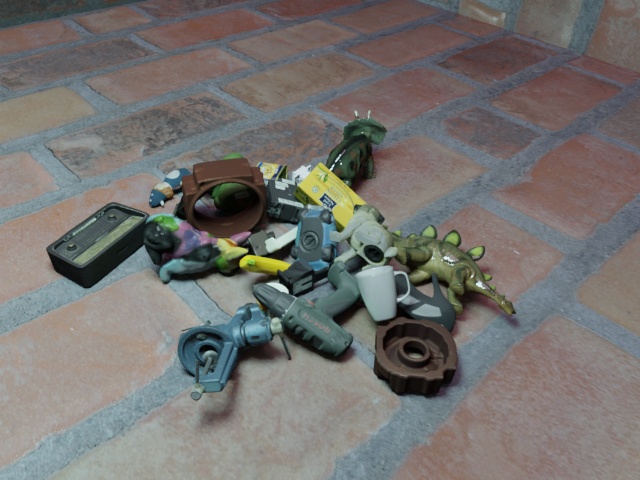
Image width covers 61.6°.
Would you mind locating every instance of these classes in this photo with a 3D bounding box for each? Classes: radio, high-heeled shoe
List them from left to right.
[{"bbox_3d":[-0.530,0.004,1.302,0.131,0.073,0.229,21,42,19],"label":"radio"},{"bbox_3d":[0.178,0.150,1.207,0.249,0.145,0.086,-8,0,30],"label":"high-heeled shoe"}]

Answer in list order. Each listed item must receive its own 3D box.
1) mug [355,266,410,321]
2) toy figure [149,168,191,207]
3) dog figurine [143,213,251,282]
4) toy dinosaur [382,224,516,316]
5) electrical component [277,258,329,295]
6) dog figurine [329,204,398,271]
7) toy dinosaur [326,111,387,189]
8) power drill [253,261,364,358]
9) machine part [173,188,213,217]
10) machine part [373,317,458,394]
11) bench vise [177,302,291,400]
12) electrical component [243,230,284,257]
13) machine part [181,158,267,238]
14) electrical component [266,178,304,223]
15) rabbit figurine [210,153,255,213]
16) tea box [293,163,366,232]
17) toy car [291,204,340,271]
[{"bbox_3d":[0.138,0.113,1.140,0.110,0.107,0.081,-12,6,2],"label":"mug"},{"bbox_3d":[-0.426,-0.148,1.507,0.064,0.057,0.154,-16,24,43],"label":"toy figure"},{"bbox_3d":[-0.273,0.008,1.244,0.219,0.191,0.108,-12,33,6],"label":"dog figurine"},{"bbox_3d":[0.265,0.044,1.293,0.472,0.104,0.198,33,42,31],"label":"toy dinosaur"},{"bbox_3d":[-0.039,0.083,1.239,0.119,0.074,0.048,-28,49,-26],"label":"electrical component"},{"bbox_3d":[0.131,-0.019,1.274,0.173,0.121,0.190,18,42,23],"label":"dog figurine"},{"bbox_3d":[0.078,-0.230,1.532,0.131,0.192,0.405,17,41,19],"label":"toy dinosaur"},{"bbox_3d":[-0.003,0.127,1.150,0.232,0.086,0.207,40,39,11],"label":"power drill"},{"bbox_3d":[-0.341,-0.104,1.423,0.139,0.039,0.084,-30,25,26],"label":"machine part"},{"bbox_3d":[0.191,0.232,1.088,0.179,0.056,0.179,1,37,-1],"label":"machine part"},{"bbox_3d":[-0.179,0.216,1.022,0.224,0.128,0.241,-2,22,6],"label":"bench vise"},{"bbox_3d":[-0.151,0.011,1.345,0.102,0.045,0.078,-26,77,-28],"label":"electrical component"},{"bbox_3d":[-0.237,-0.096,1.342,0.201,0.200,0.087,-10,44,-16],"label":"machine part"},{"bbox_3d":[-0.092,-0.110,1.456,0.115,0.058,0.134,15,37,-20],"label":"electrical component"},{"bbox_3d":[-0.243,-0.160,1.488,0.159,0.121,0.170,-19,56,6],"label":"rabbit figurine"},{"bbox_3d":[0.026,-0.106,1.402,0.169,0.068,0.098,41,67,-2],"label":"tea box"},{"bbox_3d":[-0.003,-0.004,1.314,0.109,0.161,0.103,2,-3,25],"label":"toy car"}]
